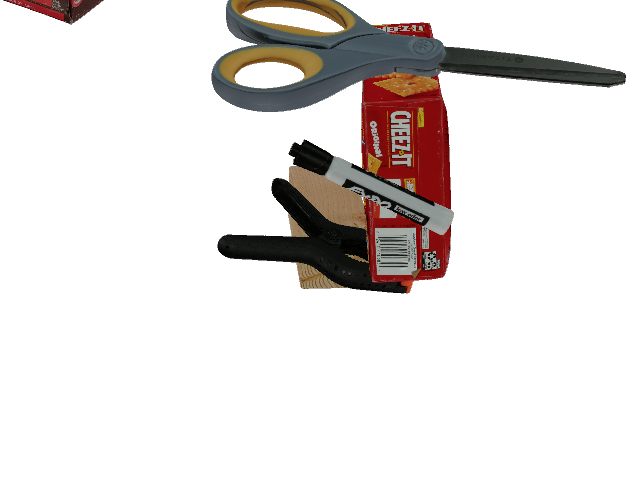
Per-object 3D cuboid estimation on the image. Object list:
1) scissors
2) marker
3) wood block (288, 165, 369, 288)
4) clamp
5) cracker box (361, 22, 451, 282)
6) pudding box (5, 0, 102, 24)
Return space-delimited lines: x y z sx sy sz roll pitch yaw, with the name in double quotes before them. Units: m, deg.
"scissors" 0.035 -0.080 0.514 0.202 0.016 0.096 20 52 20
"marker" 0.034 -0.037 0.730 0.121 0.020 0.020 25 -4 -9
"wood block" 0.009 -0.023 1.441 0.090 0.090 0.206 -1 26 -6
"clamp" 0.001 0.009 1.167 0.210 0.036 0.164 27 36 15
"cracker box" 0.075 -0.085 0.947 0.072 0.164 0.213 -2 27 5
"pudding box" -0.199 -0.212 0.803 0.090 0.039 0.113 21 37 8
